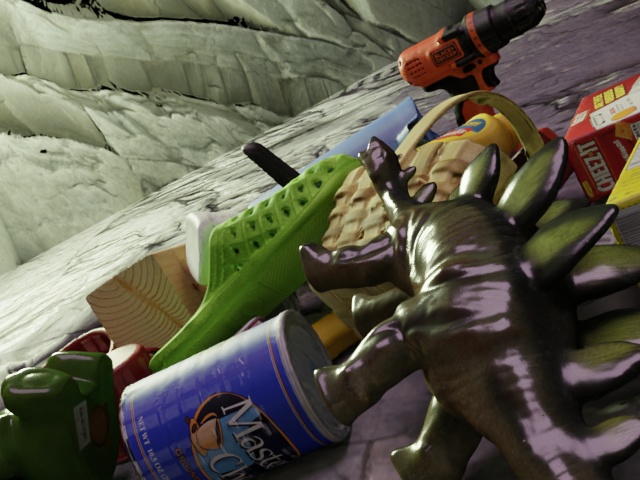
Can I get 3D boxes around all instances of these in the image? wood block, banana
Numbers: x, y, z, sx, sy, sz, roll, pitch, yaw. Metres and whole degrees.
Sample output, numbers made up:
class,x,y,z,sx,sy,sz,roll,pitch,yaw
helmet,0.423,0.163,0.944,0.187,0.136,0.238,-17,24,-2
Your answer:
class,x,y,z,sx,sy,sz,roll,pitch,yaw
wood block,-0.155,0.062,1.166,0.090,0.091,0.206,-33,-3,14
banana,-0.003,0.100,0.922,0.197,0.037,0.070,-37,13,-35

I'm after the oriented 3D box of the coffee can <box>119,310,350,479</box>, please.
class,x,y,z,sx,sy,sz,roll,pitch,yaw
coffee can,-0.062,0.126,0.792,0.140,0.103,0.102,-26,12,13

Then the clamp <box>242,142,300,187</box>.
class,x,y,z,sx,sy,sz,roll,pitch,yaw
clamp,0.004,-0.011,1.185,0.210,0.165,0.036,12,22,4

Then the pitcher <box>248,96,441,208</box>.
class,x,y,z,sx,sy,sz,roll,pitch,yaw
pitcher,0.044,-0.050,1.266,0.243,0.149,0.145,-30,27,9

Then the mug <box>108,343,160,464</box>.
class,x,y,z,sx,sy,sz,roll,pitch,yaw
mug,-0.177,0.146,1.017,0.093,0.081,0.117,-17,17,44

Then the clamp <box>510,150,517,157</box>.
class,x,y,z,sx,sy,sz,roll,pitch,yaw
clamp,0.173,-0.055,1.124,0.120,0.039,0.171,13,33,32

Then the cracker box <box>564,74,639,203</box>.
class,x,y,z,sx,sy,sz,roll,pitch,yaw
cracker box,0.345,-0.123,0.988,0.214,0.072,0.164,-23,12,28

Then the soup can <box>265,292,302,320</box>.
class,x,y,z,sx,sy,sz,roll,pitch,yaw
soup can,-0.057,0.066,1.112,0.068,0.068,0.102,-29,13,-2

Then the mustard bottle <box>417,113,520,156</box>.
class,x,y,z,sx,sy,sz,roll,pitch,yaw
mustard bottle,0.136,-0.083,1.085,0.191,0.058,0.096,-27,6,-24

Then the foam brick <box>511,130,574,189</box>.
class,x,y,z,sx,sy,sz,roll,pitch,yaw
foam brick,0.196,-0.055,1.017,0.051,0.053,0.078,-45,-5,-46

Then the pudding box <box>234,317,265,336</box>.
class,x,y,z,sx,sy,sz,roll,pitch,yaw
pudding box,-0.089,0.126,0.935,0.114,0.039,0.089,-48,-3,42

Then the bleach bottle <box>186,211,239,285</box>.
class,x,y,z,sx,sy,sz,roll,pitch,yaw
bleach bottle,-0.007,0.001,1.094,0.250,0.068,0.103,-3,11,-14

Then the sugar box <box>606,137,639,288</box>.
class,x,y,z,sx,sy,sz,roll,pitch,yaw
sugar box,0.248,-0.023,0.738,0.048,0.093,0.176,-20,14,31

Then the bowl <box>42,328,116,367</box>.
class,x,y,z,sx,sy,sz,roll,pitch,yaw
bowl,-0.257,0.169,1.113,0.162,0.055,0.162,-33,25,17

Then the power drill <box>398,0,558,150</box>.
class,x,y,z,sx,sy,sz,roll,pitch,yaw
power drill,0.204,-0.171,1.218,0.185,0.187,0.057,-22,12,34
